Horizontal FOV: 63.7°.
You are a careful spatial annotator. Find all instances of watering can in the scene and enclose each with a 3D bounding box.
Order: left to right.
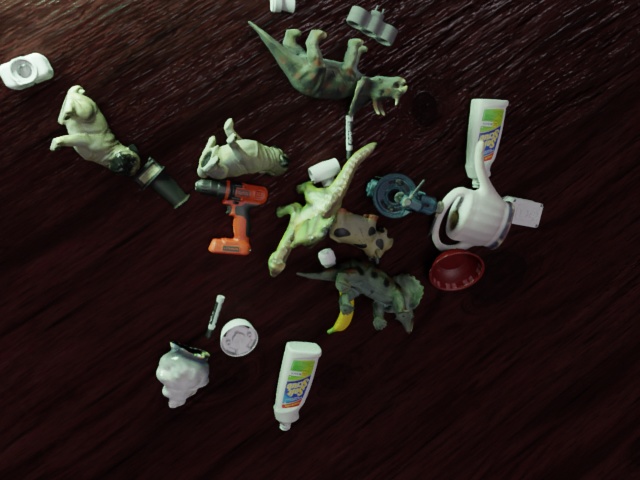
[{"bbox_3d":[0.457,-0.100,1.468,0.224,0.106,0.341,14,115,-17],"label":"watering can"}]

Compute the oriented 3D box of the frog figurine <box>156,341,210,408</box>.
[{"bbox_3d":[-0.359,0.360,1.329,0.136,0.123,0.160,25,82,-38],"label":"frog figurine"}]

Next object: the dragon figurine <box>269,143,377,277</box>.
[{"bbox_3d":[0.004,-0.064,1.267,0.121,0.248,0.406,37,110,-23],"label":"dragon figurine"}]
